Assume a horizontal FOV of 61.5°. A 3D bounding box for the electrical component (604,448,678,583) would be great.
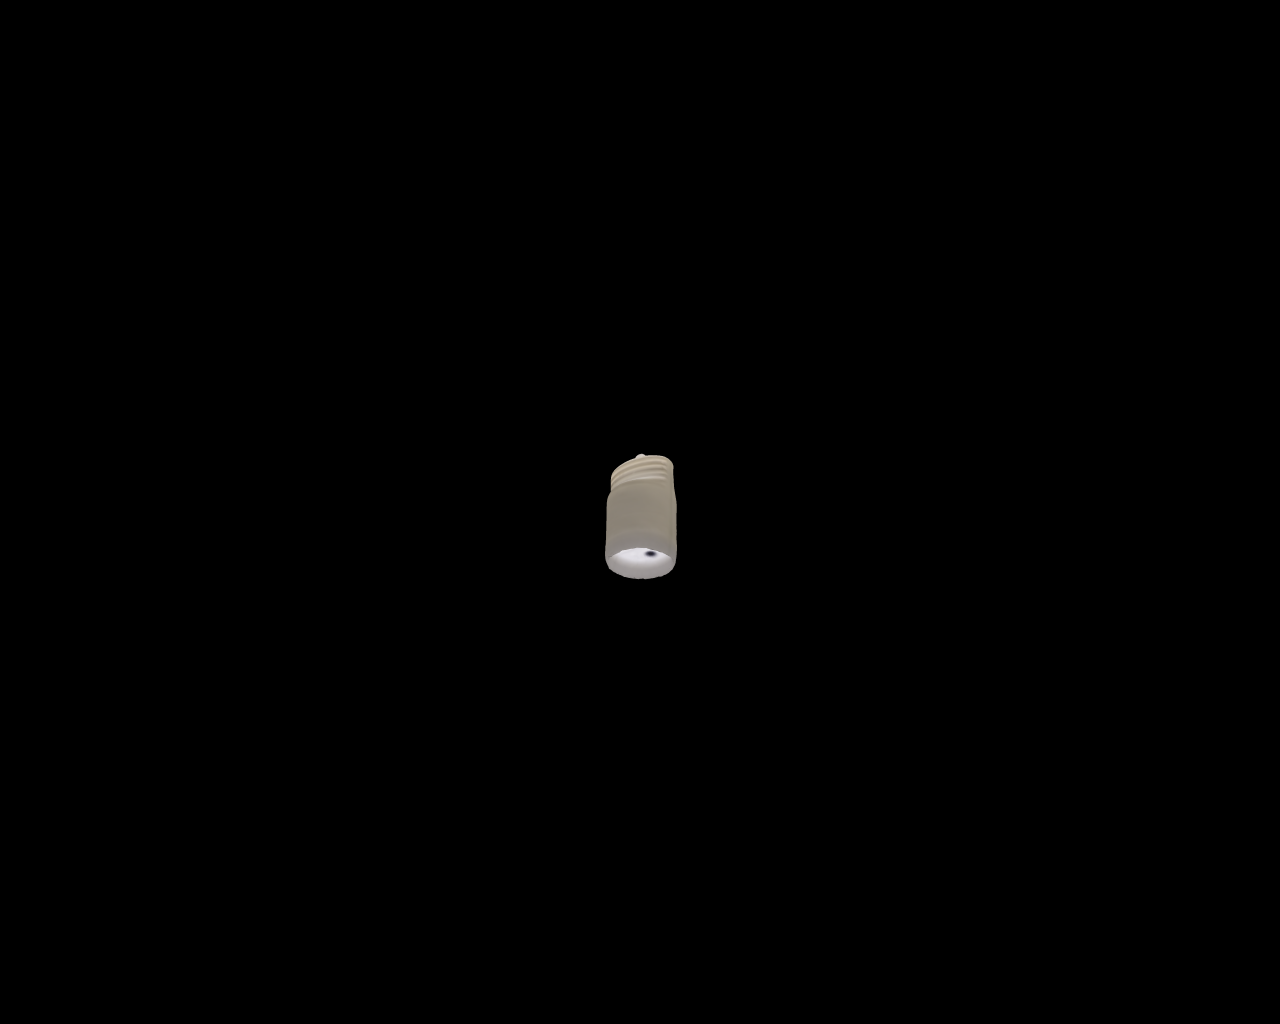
[{"bbox_3d":[0.001,-0.003,0.650,0.043,0.081,0.043,0,-31,0],"label":"electrical component"}]
